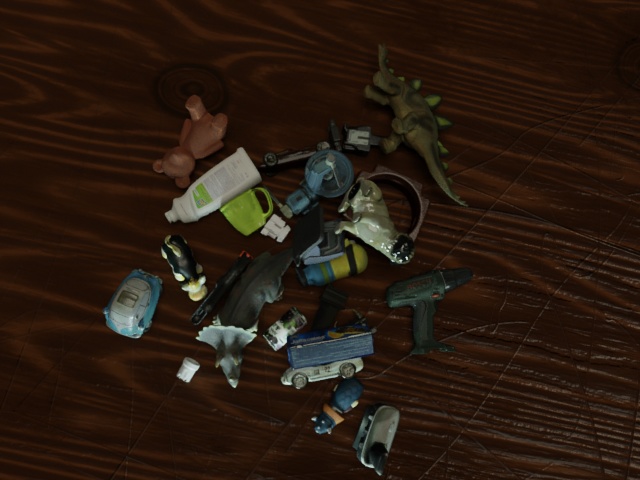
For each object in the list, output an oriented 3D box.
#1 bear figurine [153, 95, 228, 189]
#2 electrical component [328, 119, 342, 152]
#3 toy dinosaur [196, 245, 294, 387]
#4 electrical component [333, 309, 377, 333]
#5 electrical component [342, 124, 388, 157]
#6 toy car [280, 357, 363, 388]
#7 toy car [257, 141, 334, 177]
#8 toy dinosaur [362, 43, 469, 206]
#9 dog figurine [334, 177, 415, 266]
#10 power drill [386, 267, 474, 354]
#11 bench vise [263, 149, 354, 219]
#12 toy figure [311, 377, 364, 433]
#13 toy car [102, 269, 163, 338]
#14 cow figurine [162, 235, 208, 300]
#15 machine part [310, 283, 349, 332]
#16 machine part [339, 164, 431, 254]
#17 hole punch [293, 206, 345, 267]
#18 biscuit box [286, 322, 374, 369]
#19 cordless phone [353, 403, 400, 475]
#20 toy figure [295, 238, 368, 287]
[{"bbox_3d":[-0.325,-0.236,1.331,0.120,0.132,0.196,38,73,6],"label":"bear figurine"},{"bbox_3d":[0.038,-0.263,1.397,0.021,0.063,0.094,-12,73,-7],"label":"electrical component"},{"bbox_3d":[-0.154,0.128,1.251,0.131,0.192,0.404,29,80,-3],"label":"toy dinosaur"},{"bbox_3d":[0.081,0.223,1.334,0.102,0.045,0.078,-37,114,-7],"label":"electrical component"},{"bbox_3d":[0.115,-0.261,1.413,0.119,0.048,0.074,4,81,-5],"label":"electrical component"},{"bbox_3d":[0.004,0.313,1.294,0.202,0.073,0.056,-9,85,-7],"label":"toy car"},{"bbox_3d":[-0.062,-0.210,1.368,0.202,0.089,0.053,-13,82,-6],"label":"toy car"},{"bbox_3d":[0.248,-0.292,1.378,0.198,0.105,0.471,-15,83,-29],"label":"toy dinosaur"},{"bbox_3d":[0.149,-0.046,1.283,0.190,0.121,0.172,28,69,-22],"label":"dog figurine"},{"bbox_3d":[0.288,0.178,1.341,0.232,0.086,0.207,-6,85,-5],"label":"power drill"},{"bbox_3d":[-0.007,-0.143,1.284,0.224,0.240,0.129,-27,84,-10],"label":"bench vise"},{"bbox_3d":[0.045,0.399,1.292,0.154,0.064,0.057,-51,123,-7],"label":"toy figure"},{"bbox_3d":[-0.441,0.149,1.267,0.109,0.103,0.161,25,81,-2],"label":"toy car"},{"bbox_3d":[-0.322,0.065,1.294,0.068,0.098,0.167,-30,85,-16],"label":"cow figurine"},{"bbox_3d":[0.015,0.181,1.320,0.084,0.039,0.139,30,88,-27],"label":"machine part"},{"bbox_3d":[0.163,-0.074,1.368,0.201,0.087,0.201,23,81,-1],"label":"machine part"},{"bbox_3d":[-0.003,-0.004,1.296,0.092,0.116,0.142,24,48,-34],"label":"hole punch"},{"bbox_3d":[0.023,0.249,1.273,0.203,0.059,0.062,-9,109,-5],"label":"biscuit box"},{"bbox_3d":[0.139,0.452,1.229,0.089,0.184,0.146,21,80,3],"label":"cordless phone"},{"bbox_3d":[0.031,0.066,1.335,0.180,0.082,0.089,-25,80,-11],"label":"toy figure"}]
